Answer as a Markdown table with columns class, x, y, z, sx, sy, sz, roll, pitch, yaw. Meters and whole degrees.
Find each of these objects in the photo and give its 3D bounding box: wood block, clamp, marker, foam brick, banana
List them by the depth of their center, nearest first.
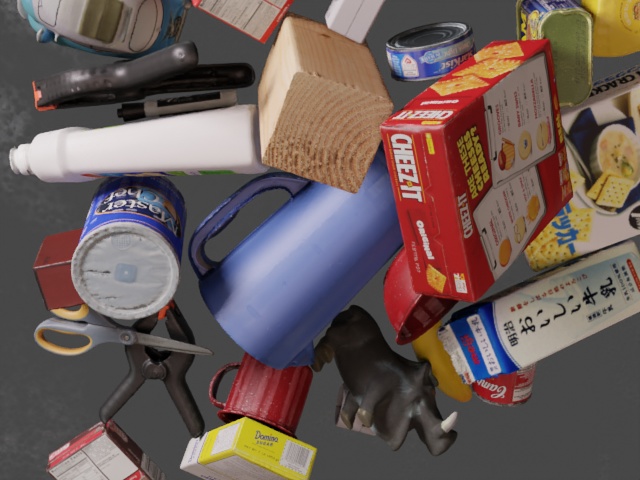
| class | x | y | z | sx | sy | sz | roll | pitch | yaw |
| --- | --- | --- | --- | --- | --- | --- | --- | --- | --- |
| wood block | -0.001 | -0.132 | 0.981 | 0.090 | 0.206 | 0.090 | 17 | 113 | -12 |
| clamp | -0.179 | -0.153 | 1.006 | 0.210 | 0.164 | 0.036 | -7 | 89 | 9 |
| marker | -0.144 | -0.135 | 1.074 | 0.121 | 0.020 | 0.020 | -7 | 116 | 0 |
| foam brick | -0.262 | 0.030 | 1.113 | 0.053 | 0.078 | 0.051 | -11 | 116 | 3 |
| clamp | -0.191 | 0.145 | 1.195 | 0.120 | 0.039 | 0.171 | -1 | 108 | -3 |
| banana | 0.134 | 0.103 | 1.196 | 0.069 | 0.037 | 0.198 | -6 | 116 | 1 |

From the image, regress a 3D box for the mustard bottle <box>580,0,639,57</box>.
| class | x | y | z | sx | sy | sz | roll | pitch | yaw |
| --- | --- | --- | --- | --- | --- | --- | --- | --- | --- |
| mustard bottle | 0.355 | -0.227 | 1.042 | 0.191 | 0.058 | 0.096 | 0 | 110 | -4 |

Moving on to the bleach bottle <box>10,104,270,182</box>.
| class | x | y | z | sx | sy | sz | roll | pitch | yaw |
| --- | --- | --- | --- | --- | --- | --- | --- | --- | --- |
| bleach bottle | -0.180 | -0.090 | 1.061 | 0.251 | 0.102 | 0.068 | -5 | 93 | 8 |

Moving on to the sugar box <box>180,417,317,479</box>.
| class | x | y | z | sx | sy | sz | roll | pitch | yaw |
| --- | --- | --- | --- | --- | --- | --- | --- | --- | --- |
| sugar box | -0.083 | 0.244 | 1.190 | 0.093 | 0.048 | 0.176 | 28 | 155 | -17 |

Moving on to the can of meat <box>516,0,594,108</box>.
| class | x | y | z | sx | sy | sz | roll | pitch | yaw |
| --- | --- | --- | --- | --- | --- | --- | --- | --- | --- |
| can of meat | 0.229 | -0.187 | 1.038 | 0.057 | 0.084 | 0.102 | -7 | 116 | -1 |

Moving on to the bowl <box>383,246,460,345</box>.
| class | x | y | z | sx | sy | sz | roll | pitch | yaw |
| --- | --- | --- | --- | --- | --- | --- | --- | --- | --- |
| bowl | 0.115 | 0.030 | 1.091 | 0.055 | 0.161 | 0.162 | 41 | 111 | 19 |

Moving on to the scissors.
| class | x | y | z | sx | sy | sz | roll | pitch | yaw |
| --- | --- | --- | --- | --- | --- | --- | --- | --- | --- |
| scissors | -0.218 | 0.086 | 1.153 | 0.202 | 0.016 | 0.096 | -4 | 108 | 13 |

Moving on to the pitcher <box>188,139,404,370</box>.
| class | x | y | z | sx | sy | sz | roll | pitch | yaw |
| --- | --- | --- | --- | --- | --- | --- | --- | --- | --- |
| pitcher | -0.007 | 0.001 | 1.094 | 0.243 | 0.145 | 0.149 | -45 | 144 | 12 |

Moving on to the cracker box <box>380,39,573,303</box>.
| class | x | y | z | sx | sy | sz | roll | pitch | yaw |
| --- | --- | --- | --- | --- | --- | --- | --- | --- | --- |
| cracker box | 0.146 | -0.068 | 0.956 | 0.072 | 0.213 | 0.164 | 5 | 120 | 37 |

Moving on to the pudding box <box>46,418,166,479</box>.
| class | x | y | z | sx | sy | sz | roll | pitch | yaw |
| --- | --- | --- | --- | --- | --- | --- | --- | --- | --- |
| pudding box | -0.250 | 0.274 | 1.253 | 0.090 | 0.039 | 0.113 | -33 | 111 | 11 |

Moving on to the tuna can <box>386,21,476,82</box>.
| class | x | y | z | sx | sy | sz | roll | pitch | yaw |
| --- | --- | --- | --- | --- | --- | --- | --- | --- | --- |
| tuna can | 0.108 | -0.183 | 1.032 | 0.086 | 0.086 | 0.034 | -13 | 114 | 2 |

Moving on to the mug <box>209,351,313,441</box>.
| class | x | y | z | sx | sy | sz | roll | pitch | yaw |
| --- | --- | --- | --- | --- | --- | --- | --- | --- | --- |
| mug | -0.067 | 0.168 | 1.181 | 0.117 | 0.081 | 0.093 | 8 | 155 | 24 |

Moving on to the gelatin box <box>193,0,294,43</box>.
| class | x | y | z | sx | sy | sz | roll | pitch | yaw |
| --- | --- | --- | --- | --- | --- | --- | --- | --- | --- |
| gelatin box | -0.070 | -0.238 | 1.010 | 0.089 | 0.030 | 0.073 | 23 | 113 | -37 |

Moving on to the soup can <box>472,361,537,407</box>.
| class | x | y | z | sx | sy | sz | roll | pitch | yaw |
| --- | --- | --- | --- | --- | --- | --- | --- | --- | --- |
| soup can | 0.209 | 0.126 | 1.195 | 0.068 | 0.068 | 0.102 | 1 | 115 | -5 |

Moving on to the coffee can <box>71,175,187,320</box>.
| class | x | y | z | sx | sy | sz | roll | pitch | yaw |
| --- | --- | --- | --- | --- | --- | --- | --- | --- | --- |
| coffee can | -0.188 | 0.002 | 1.069 | 0.102 | 0.140 | 0.103 | -1 | 116 | -3 |
